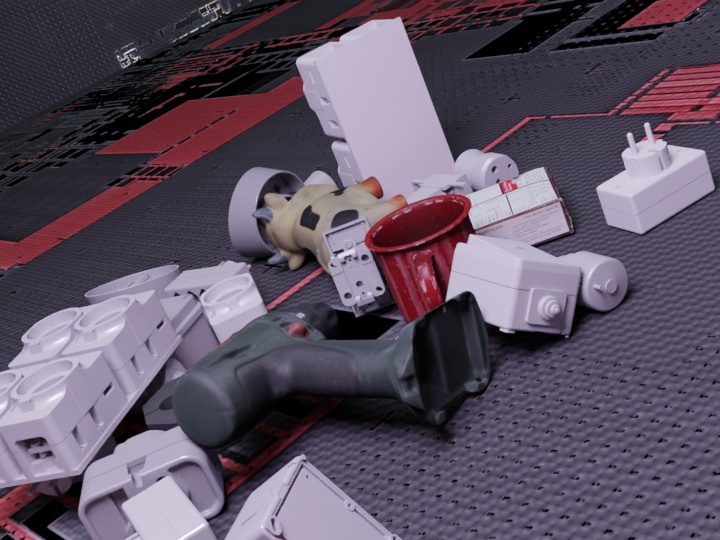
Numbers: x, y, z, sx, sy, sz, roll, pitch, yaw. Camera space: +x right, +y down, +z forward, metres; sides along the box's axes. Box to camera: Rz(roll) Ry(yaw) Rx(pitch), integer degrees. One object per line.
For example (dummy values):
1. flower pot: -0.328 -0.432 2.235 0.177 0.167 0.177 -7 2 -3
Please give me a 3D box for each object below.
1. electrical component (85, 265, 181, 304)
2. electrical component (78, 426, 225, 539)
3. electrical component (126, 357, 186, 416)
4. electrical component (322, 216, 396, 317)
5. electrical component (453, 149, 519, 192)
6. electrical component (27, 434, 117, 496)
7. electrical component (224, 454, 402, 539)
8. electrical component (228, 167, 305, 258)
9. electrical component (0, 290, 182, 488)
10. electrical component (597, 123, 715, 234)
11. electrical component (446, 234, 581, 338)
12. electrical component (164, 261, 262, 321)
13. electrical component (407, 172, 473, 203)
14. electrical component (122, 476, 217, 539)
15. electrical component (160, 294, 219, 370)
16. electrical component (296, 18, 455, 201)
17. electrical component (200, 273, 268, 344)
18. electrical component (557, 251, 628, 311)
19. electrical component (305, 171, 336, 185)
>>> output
1. electrical component: -0.229 0.027 1.118 0.099 0.064 0.099 -20 22 8
2. electrical component: -0.147 0.153 0.765 0.095 0.053 0.059 -23 22 0
3. electrical component: -0.181 0.101 0.931 0.081 0.043 0.043 -13 24 25
4. electrical component: 0.000 0.000 0.929 0.042 0.081 0.064 -21 9 9
5. electrical component: 0.127 -0.096 1.081 0.045 0.045 0.055 -31 24 -19
6. electrical component: -0.243 0.154 0.864 0.066 0.047 0.076 -17 23 15
7. electrical component: -0.025 0.163 0.591 0.061 0.096 0.061 -43 9 33
8. electrical component: -0.100 -0.061 1.157 0.064 0.099 0.099 4 34 38
9. electrical component: -0.235 0.088 0.858 0.105 0.060 0.186 -13 23 23
10. electrical component: 0.242 -0.084 0.899 0.083 0.075 0.047 -30 23 -16
11. electrical component: 0.117 0.011 0.791 0.062 0.061 0.096 6 6 -31
12. electrical component: -0.136 0.016 1.077 0.083 0.047 0.075 -7 27 34
13. electrical component: 0.075 -0.062 1.057 0.064 0.042 0.081 -37 25 -26
14. electrical component: -0.133 0.184 0.689 0.076 0.047 0.083 -30 23 -18
15. electrical component: -0.199 0.071 0.999 0.113 0.057 0.078 -11 25 28
16. electrical component: 0.018 -0.158 1.137 0.105 0.186 0.060 -31 23 -19
17. electrical component: -0.111 0.041 0.981 0.050 0.055 0.089 -25 22 -6
18. electrical component: 0.167 0.005 0.814 0.040 0.040 0.078 -31 24 -19
19. electrical component: -0.058 -0.081 1.225 0.055 0.045 0.045 -38 26 -32
